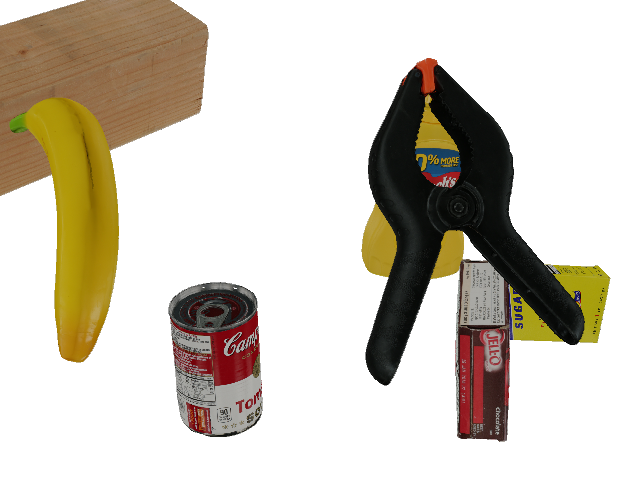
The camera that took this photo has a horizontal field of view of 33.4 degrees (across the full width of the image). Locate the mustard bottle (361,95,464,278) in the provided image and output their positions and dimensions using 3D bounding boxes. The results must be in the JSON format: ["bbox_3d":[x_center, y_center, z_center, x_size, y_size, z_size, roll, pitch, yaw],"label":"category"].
[{"bbox_3d":[0.095,-0.058,0.996,0.096,0.192,0.058,2,27,-7],"label":"mustard bottle"}]

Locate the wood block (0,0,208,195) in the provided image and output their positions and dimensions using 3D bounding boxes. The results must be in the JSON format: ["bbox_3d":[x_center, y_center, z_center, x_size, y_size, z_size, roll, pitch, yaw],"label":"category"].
[{"bbox_3d":[-0.198,-0.126,0.859,0.090,0.091,0.205,36,45,27],"label":"wood block"}]

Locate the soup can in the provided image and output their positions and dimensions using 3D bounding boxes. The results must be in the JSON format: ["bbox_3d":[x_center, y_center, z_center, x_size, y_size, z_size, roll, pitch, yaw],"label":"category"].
[{"bbox_3d":[-0.081,0.093,0.832,0.068,0.102,0.068,-1,28,0],"label":"soup can"}]

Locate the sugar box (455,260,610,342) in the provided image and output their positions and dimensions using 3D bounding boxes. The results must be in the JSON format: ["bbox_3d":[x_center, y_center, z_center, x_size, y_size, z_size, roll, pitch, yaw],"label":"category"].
[{"bbox_3d":[0.263,0.077,1.326,0.176,0.093,0.048,1,19,-11],"label":"sugar box"}]

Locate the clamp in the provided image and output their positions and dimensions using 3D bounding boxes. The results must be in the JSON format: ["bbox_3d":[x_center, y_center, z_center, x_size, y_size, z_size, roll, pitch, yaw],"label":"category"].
[{"bbox_3d":[0.061,-0.007,0.569,0.120,0.171,0.039,-19,-5,-17],"label":"clamp"}]

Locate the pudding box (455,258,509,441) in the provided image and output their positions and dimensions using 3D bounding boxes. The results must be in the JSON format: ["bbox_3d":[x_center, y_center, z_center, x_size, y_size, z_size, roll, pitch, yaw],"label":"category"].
[{"bbox_3d":[0.116,0.075,0.761,0.039,0.090,0.113,1,24,7],"label":"pudding box"}]

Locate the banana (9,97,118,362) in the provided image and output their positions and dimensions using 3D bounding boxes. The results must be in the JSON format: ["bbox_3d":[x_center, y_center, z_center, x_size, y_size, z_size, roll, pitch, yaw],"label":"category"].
[{"bbox_3d":[-0.148,-0.023,0.643,0.037,0.198,0.070,8,-45,-34],"label":"banana"}]
